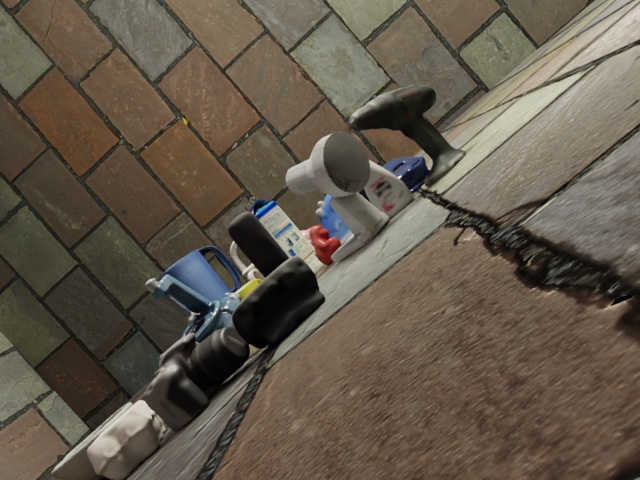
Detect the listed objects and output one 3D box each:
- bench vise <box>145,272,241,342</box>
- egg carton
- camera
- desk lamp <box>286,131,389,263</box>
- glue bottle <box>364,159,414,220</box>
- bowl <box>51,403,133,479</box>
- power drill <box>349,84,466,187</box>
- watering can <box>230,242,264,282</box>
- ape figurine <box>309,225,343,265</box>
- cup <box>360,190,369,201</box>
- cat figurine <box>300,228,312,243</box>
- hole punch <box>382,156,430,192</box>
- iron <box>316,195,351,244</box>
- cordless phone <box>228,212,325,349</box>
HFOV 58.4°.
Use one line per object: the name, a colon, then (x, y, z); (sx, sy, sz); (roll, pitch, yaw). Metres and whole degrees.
bench vise: (-0.238, 0.147, 1.124); (0.121, 0.220, 0.207); (-40, 3, 10)
egg carton: (-0.294, 0.308, 0.885); (0.107, 0.069, 0.150); (-42, 2, -13)
camera: (-0.185, 0.193, 0.877); (0.136, 0.101, 0.143); (-40, 3, 20)
desk lamp: (0.035, -0.086, 1.135); (0.118, 0.213, 0.203); (-43, 3, -37)
glue bottle: (0.110, -0.127, 1.171); (0.078, 0.173, 0.037); (-41, 3, 7)
bowl: (-0.375, 0.369, 1.001); (0.167, 0.075, 0.167); (-41, 2, 3)
power drill: (0.188, -0.217, 1.158); (0.230, 0.208, 0.075); (-43, 3, -37)
watering can: (-0.150, 0.070, 1.472); (0.101, 0.194, 0.173); (-41, 3, -2)
ape figurine: (0.012, 0.005, 1.308); (0.076, 0.092, 0.078); (-41, 3, 9)
cup: (0.116, -0.086, 1.280); (0.092, 0.095, 0.117); (-42, 3, -22)
cat figurine: (-0.049, 0.029, 1.530); (0.128, 0.118, 0.067); (-41, 3, -6)
hole punch: (0.192, -0.152, 1.323); (0.109, 0.091, 0.101); (-42, 3, -30)
iron: (0.068, -0.085, 1.458); (0.259, 0.141, 0.118); (-42, 3, -31)
cordless phone: (-0.097, 0.060, 0.880); (0.148, 0.185, 0.094); (-42, 3, -24)
